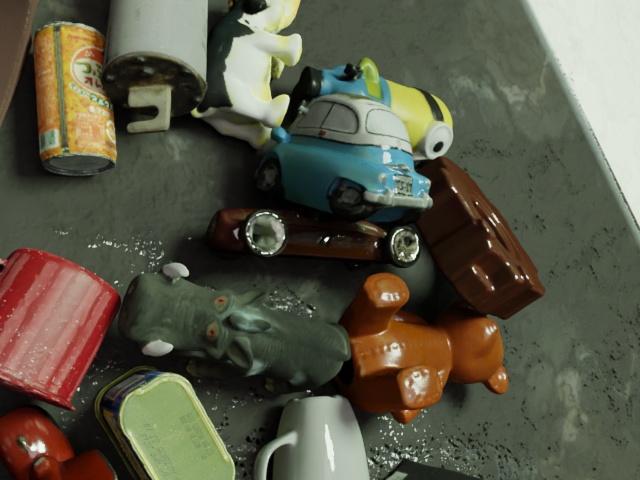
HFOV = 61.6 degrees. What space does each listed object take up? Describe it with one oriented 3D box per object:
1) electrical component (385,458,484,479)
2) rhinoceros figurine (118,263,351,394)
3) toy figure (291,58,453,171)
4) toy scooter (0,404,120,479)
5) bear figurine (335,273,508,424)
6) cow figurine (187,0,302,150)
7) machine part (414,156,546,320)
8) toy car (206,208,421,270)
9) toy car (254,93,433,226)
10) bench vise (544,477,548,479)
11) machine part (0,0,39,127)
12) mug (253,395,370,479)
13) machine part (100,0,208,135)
[{"bbox_3d":[0.089,0.252,0.456,0.115,0.134,0.058,-29,97,-30],"label":"electrical component"},{"bbox_3d":[-0.063,0.077,0.420,0.190,0.112,0.073,24,71,-32],"label":"rhinoceros figurine"},{"bbox_3d":[0.059,-0.131,0.552,0.180,0.082,0.089,15,70,-23],"label":"toy figure"},{"bbox_3d":[-0.143,0.186,0.336,0.075,0.135,0.183,-35,99,-32],"label":"toy scooter"},{"bbox_3d":[0.114,0.100,0.507,0.196,0.132,0.120,-2,63,-24],"label":"bear figurine"},{"bbox_3d":[-0.071,-0.177,0.497,0.098,0.068,0.167,15,72,-20],"label":"cow figurine"},{"bbox_3d":[0.155,-0.004,0.540,0.179,0.056,0.179,41,25,-24],"label":"machine part"},{"bbox_3d":[-0.001,-0.001,0.483,0.202,0.089,0.053,4,82,-28],"label":"toy car"},{"bbox_3d":[0.021,-0.072,0.458,0.109,0.162,0.102,2,101,-39],"label":"toy car"},{"bbox_3d":[0.222,0.329,0.510,0.240,0.129,0.223,18,95,-35],"label":"bench vise"},{"bbox_3d":[-0.236,-0.126,0.310,0.087,0.201,0.201,18,72,-22],"label":"machine part"},{"bbox_3d":[-0.010,0.185,0.447,0.109,0.081,0.107,13,64,-35],"label":"mug"},{"bbox_3d":[-0.130,-0.189,0.438,0.079,0.079,0.243,9,61,-28],"label":"machine part"}]
